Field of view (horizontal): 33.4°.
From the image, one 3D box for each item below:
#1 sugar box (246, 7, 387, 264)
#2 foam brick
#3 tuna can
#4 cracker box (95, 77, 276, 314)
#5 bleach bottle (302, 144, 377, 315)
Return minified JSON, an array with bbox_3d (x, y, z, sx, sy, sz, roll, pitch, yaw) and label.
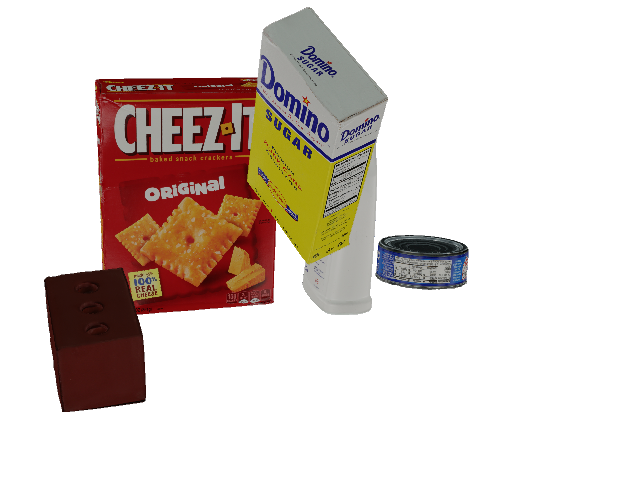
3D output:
[{"bbox_3d":[-0.008,-0.068,0.753,0.048,0.093,0.176,-28,-25,-20],"label":"sugar box"},{"bbox_3d":[-0.143,0.062,0.671,0.053,0.051,0.078,-7,34,-18],"label":"foam brick"},{"bbox_3d":[0.095,0.019,0.994,0.086,0.034,0.086,3,12,-1],"label":"tuna can"},{"bbox_3d":[-0.125,-0.041,1.000,0.164,0.214,0.072,-3,21,-14],"label":"cracker box"},{"bbox_3d":[0.031,-0.047,1.240,0.068,0.251,0.103,-2,22,-23],"label":"bleach bottle"}]
